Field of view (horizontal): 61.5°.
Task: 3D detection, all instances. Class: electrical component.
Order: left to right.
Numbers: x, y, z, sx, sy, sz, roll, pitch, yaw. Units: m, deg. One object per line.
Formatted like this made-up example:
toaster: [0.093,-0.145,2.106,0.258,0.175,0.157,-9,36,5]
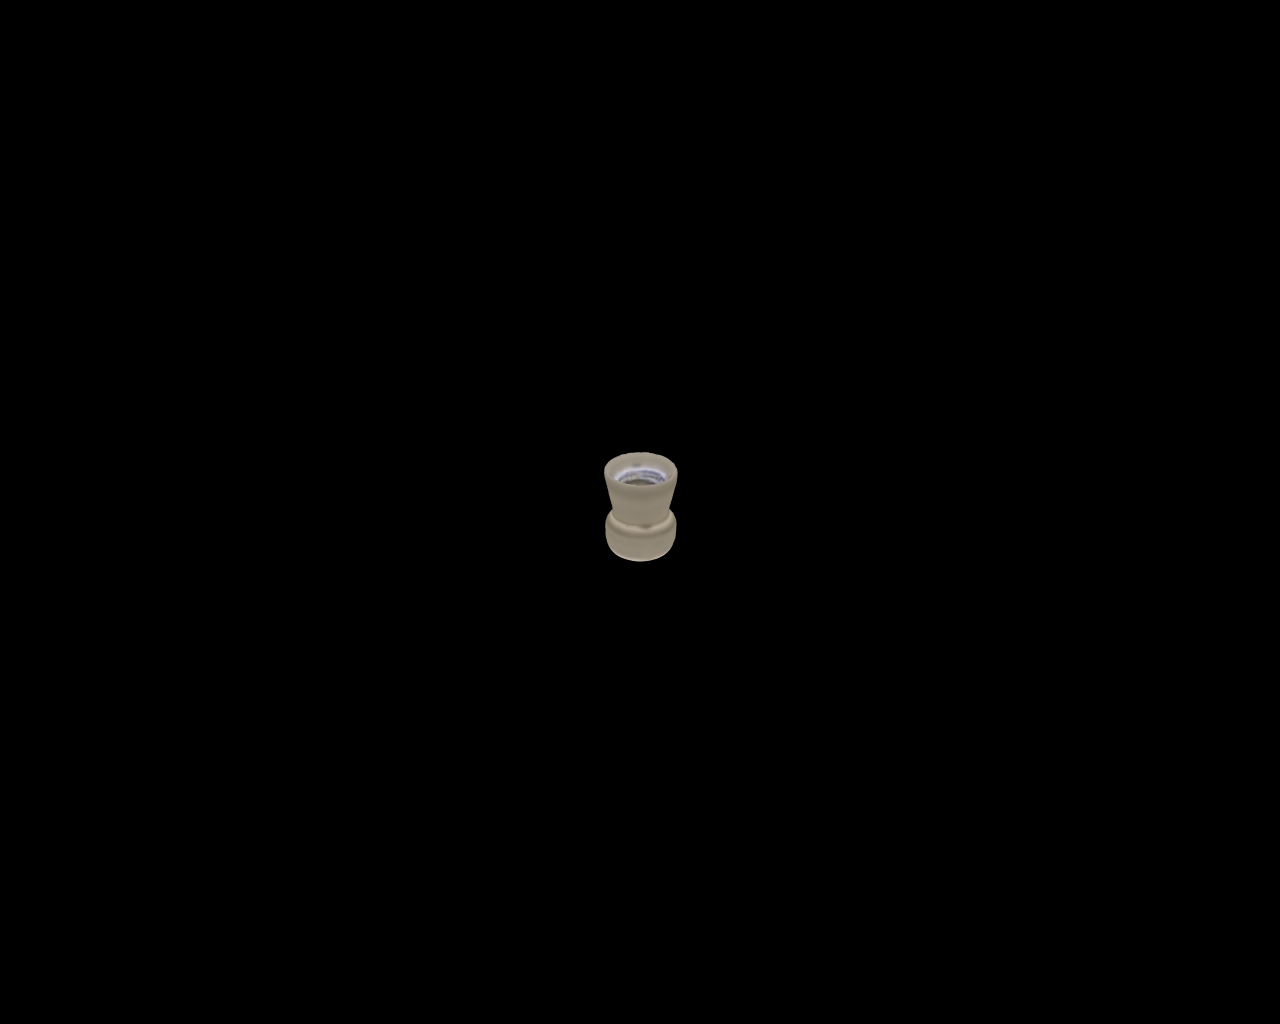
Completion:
electrical component: [0.001,-0.003,0.650,0.045,0.055,0.045,0,31,0]
